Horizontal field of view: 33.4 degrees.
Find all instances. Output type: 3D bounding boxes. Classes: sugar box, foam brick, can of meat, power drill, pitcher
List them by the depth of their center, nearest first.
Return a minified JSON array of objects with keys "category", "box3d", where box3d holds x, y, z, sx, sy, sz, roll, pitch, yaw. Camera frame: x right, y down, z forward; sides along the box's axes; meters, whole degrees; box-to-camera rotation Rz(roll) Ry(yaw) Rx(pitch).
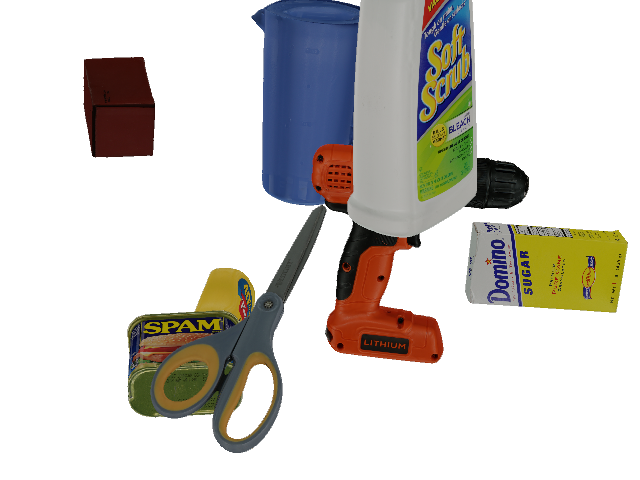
[{"category":"foam brick","box3d":[-0.171,-0.113,0.900,0.053,0.051,0.078,-3,40,-15]},{"category":"power drill","box3d":[0.079,0.010,0.929,0.184,0.188,0.057,6,17,5]},{"category":"can of meat","box3d":[-0.118,0.108,0.930,0.102,0.057,0.084,-3,28,-6]},{"category":"sugar box","box3d":[0.264,0.032,1.257,0.176,0.093,0.048,2,20,-1]},{"category":"pitcher","box3d":[-0.001,-0.170,1.320,0.144,0.243,0.149,-9,28,-29]}]

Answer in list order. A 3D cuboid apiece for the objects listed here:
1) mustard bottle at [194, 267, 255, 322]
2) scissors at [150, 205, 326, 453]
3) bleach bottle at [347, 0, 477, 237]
[{"category":"mustard bottle","box3d":[-0.108,0.085,1.175,0.058,0.096,0.191,1,27,5]},{"category":"scissors","box3d":[-0.055,0.052,0.730,0.096,0.201,0.016,3,-38,8]},{"category":"bleach bottle","box3d":[0.062,-0.135,0.730,0.068,0.251,0.102,22,38,39]}]
